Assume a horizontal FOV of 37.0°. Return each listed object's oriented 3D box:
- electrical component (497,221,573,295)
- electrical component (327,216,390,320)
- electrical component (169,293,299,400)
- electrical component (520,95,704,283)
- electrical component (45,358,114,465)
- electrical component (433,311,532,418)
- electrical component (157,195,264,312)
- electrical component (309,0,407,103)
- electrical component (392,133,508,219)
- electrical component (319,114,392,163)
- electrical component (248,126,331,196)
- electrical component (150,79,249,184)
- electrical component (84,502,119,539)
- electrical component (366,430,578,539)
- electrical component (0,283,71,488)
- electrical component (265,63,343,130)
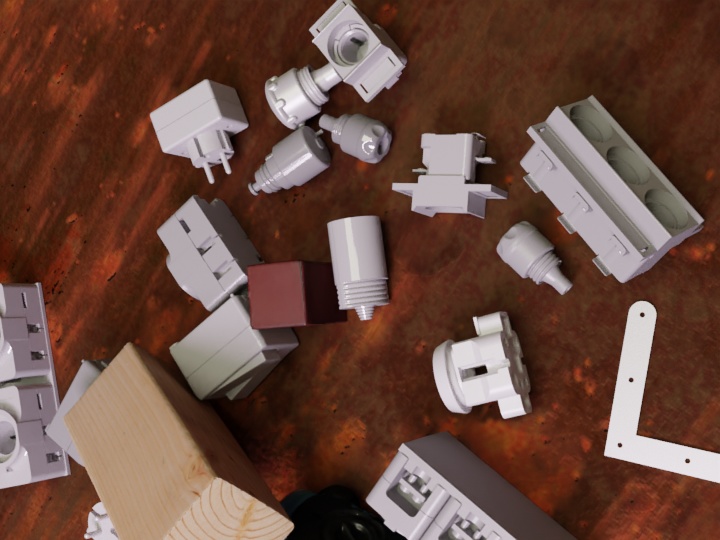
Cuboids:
[{"bbox_3d":[0.134,-0.006,0.810,0.061,0.035,0.035,46,107,17],"label":"electrical component"},{"bbox_3d":[0.000,0.000,0.868,0.043,0.043,0.081,-10,84,25],"label":"electrical component"},{"bbox_3d":[-0.108,0.071,0.908,0.096,0.062,0.061,-40,73,19],"label":"electrical component"},{"bbox_3d":[0.176,-0.056,0.771,0.121,0.079,0.063,53,138,17],"label":"electrical component"},{"bbox_3d":[-0.223,0.122,0.961,0.061,0.062,0.096,35,103,22],"label":"electrical component"},{"bbox_3d":[0.091,0.076,0.815,0.057,0.058,0.078,-17,81,21],"label":"electrical component"},{"bbox_3d":[-0.128,-0.011,0.926,0.056,0.050,0.089,-41,72,19],"label":"electrical component"},{"bbox_3d":[0.002,-0.175,0.862,0.042,0.064,0.081,-41,72,18],"label":"electrical component"},{"bbox_3d":[0.071,-0.074,0.838,0.081,0.042,0.063,3,86,25],"label":"electrical component"},{"bbox_3d":[-0.006,-0.112,0.880,0.061,0.035,0.035,26,100,26],"label":"electrical component"},{"bbox_3d":[-0.060,-0.088,0.902,0.078,0.040,0.040,-32,75,21],"label":"electrical component"},{"bbox_3d":[-0.133,-0.114,0.934,0.066,0.047,0.076,-26,78,23],"label":"electrical component"},{"bbox_3d":[-0.212,0.219,0.944,0.047,0.077,0.065,36,104,22],"label":"electrical component"},{"bbox_3d":[0.088,0.194,0.795,0.150,0.089,0.061,38,104,22],"label":"electrical component"},{"bbox_3d":[-0.350,0.113,1.023,0.105,0.060,0.186,-14,82,24],"label":"electrical component"},{"bbox_3d":[-0.044,-0.150,0.895,0.062,0.048,0.048,-30,76,15],"label":"electrical component"}]
